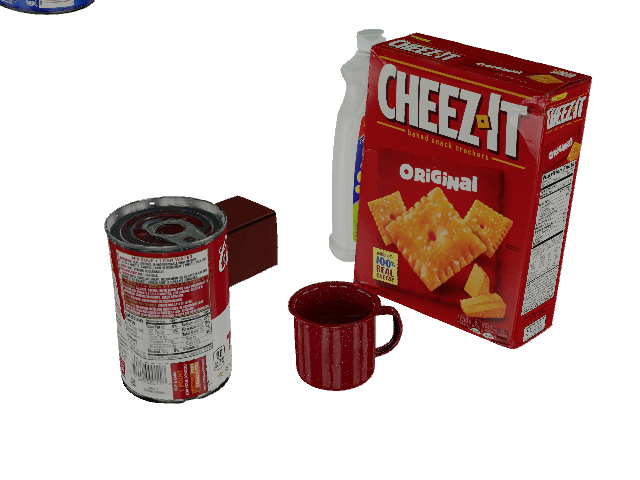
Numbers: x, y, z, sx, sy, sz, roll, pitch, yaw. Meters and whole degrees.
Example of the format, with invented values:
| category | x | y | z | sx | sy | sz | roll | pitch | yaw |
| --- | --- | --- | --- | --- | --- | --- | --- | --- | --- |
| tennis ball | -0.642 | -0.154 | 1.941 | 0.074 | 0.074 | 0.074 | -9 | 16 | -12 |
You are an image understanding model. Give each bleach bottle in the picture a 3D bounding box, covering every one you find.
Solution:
| category | x | y | z | sx | sy | sz | roll | pitch | yaw |
| --- | --- | --- | --- | --- | --- | --- | --- | --- | --- |
| bleach bottle | 0.053 | -0.106 | 1.179 | 0.102 | 0.251 | 0.068 | -9 | 25 | -11 |

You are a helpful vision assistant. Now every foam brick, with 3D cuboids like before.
| category | x | y | z | sx | sy | sz | roll | pitch | yaw |
| --- | --- | --- | --- | --- | --- | --- | --- | --- | --- |
| foam brick | -0.082 | 0.003 | 0.904 | 0.078 | 0.051 | 0.053 | -24 | 34 | -34 |

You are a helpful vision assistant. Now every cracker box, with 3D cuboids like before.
| category | x | y | z | sx | sy | sz | roll | pitch | yaw |
| --- | --- | --- | --- | --- | --- | --- | --- | --- | --- |
| cracker box | 0.112 | -0.040 | 0.848 | 0.164 | 0.214 | 0.071 | 22 | 32 | 35 |

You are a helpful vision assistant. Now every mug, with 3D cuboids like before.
| category | x | y | z | sx | sy | sz | roll | pitch | yaw |
| --- | --- | --- | --- | --- | --- | --- | --- | --- | --- |
| mug | 0.027 | 0.097 | 1.085 | 0.117 | 0.081 | 0.093 | -8 | 27 | -13 |

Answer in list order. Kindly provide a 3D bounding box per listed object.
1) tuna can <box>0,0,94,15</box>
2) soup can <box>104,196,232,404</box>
| category | x | y | z | sx | sy | sz | roll | pitch | yaw |
| --- | --- | --- | --- | --- | --- | --- | --- | --- | --- |
| tuna can | -0.207 | -0.200 | 0.792 | 0.086 | 0.034 | 0.086 | 6 | 36 | -4 |
| soup can | -0.086 | 0.034 | 0.615 | 0.068 | 0.102 | 0.068 | 0 | 26 | 0 |
